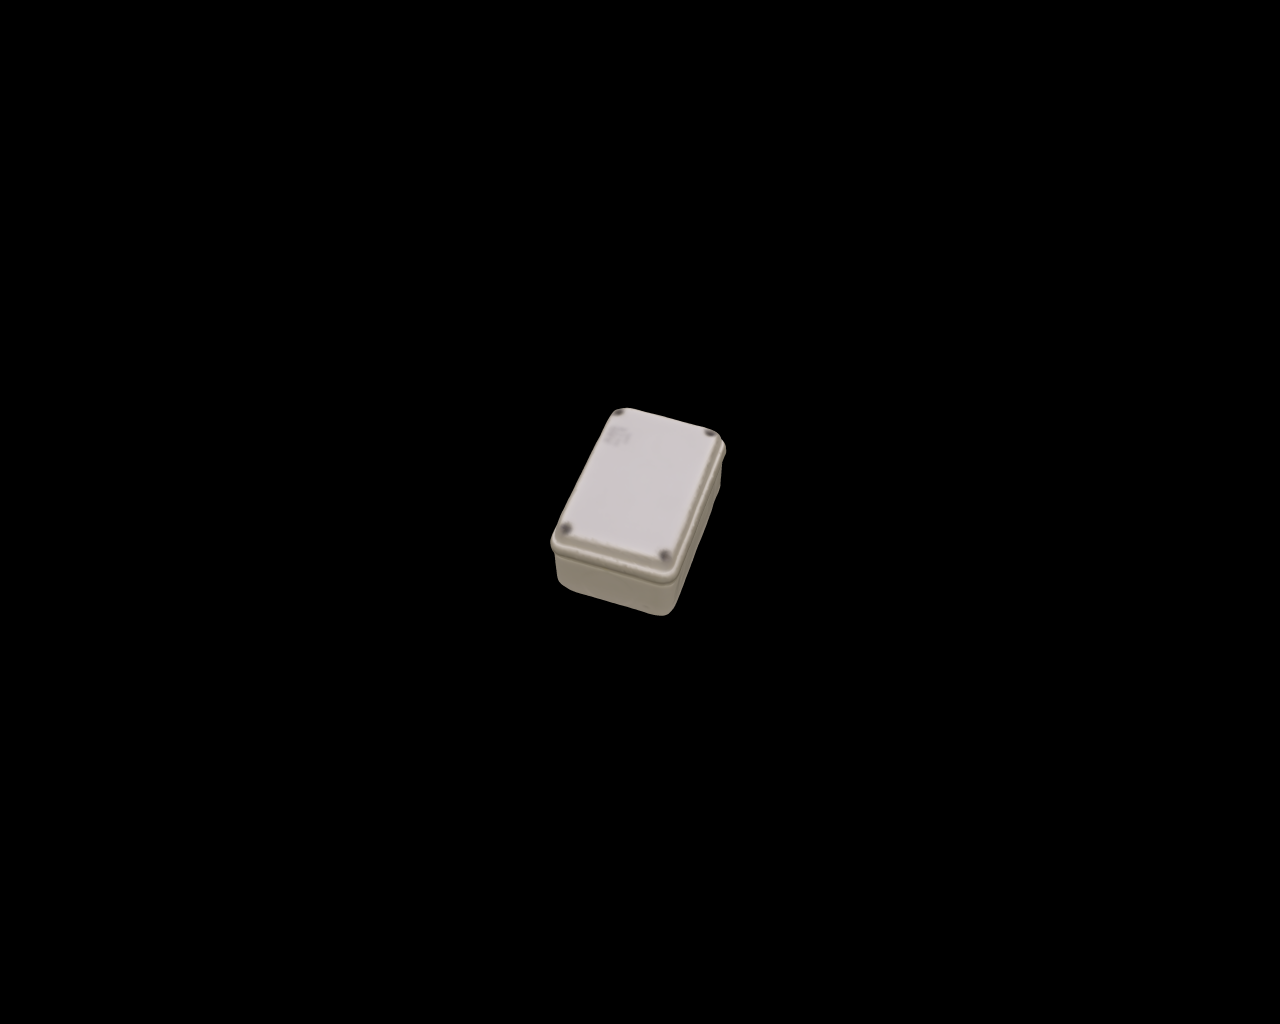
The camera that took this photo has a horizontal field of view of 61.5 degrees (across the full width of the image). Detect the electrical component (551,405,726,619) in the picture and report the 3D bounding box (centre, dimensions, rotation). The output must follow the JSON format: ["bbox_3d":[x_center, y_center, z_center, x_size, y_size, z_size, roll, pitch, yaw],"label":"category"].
[{"bbox_3d":[0.001,-0.003,0.650,0.078,0.113,0.057,15,-36,11],"label":"electrical component"}]
